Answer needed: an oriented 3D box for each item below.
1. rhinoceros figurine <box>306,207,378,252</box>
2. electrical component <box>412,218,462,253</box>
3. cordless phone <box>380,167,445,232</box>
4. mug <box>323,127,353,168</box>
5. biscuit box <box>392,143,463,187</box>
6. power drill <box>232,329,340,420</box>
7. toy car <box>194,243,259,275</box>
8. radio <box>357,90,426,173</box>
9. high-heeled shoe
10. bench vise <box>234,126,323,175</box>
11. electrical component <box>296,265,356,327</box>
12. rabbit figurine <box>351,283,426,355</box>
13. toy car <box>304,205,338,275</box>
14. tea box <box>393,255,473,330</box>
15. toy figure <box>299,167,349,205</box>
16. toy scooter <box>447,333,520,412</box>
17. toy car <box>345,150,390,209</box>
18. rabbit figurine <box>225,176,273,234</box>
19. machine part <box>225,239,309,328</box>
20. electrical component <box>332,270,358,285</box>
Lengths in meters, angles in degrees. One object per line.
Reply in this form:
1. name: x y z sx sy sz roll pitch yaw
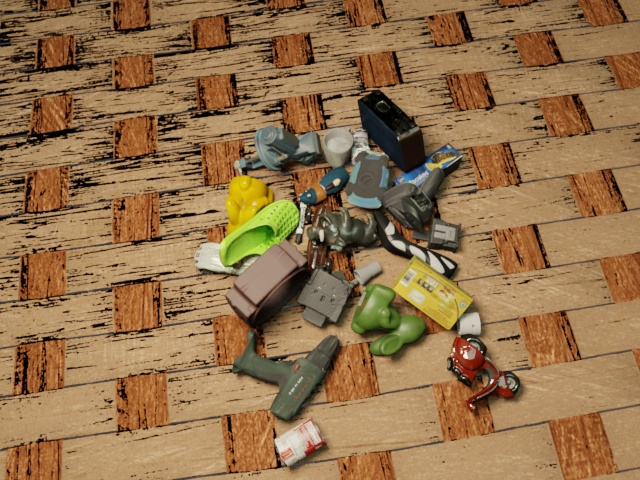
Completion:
1. rhinoceros figurine: 0.056 -0.023 1.370 0.190 0.073 0.112 4 82 -25
2. electrical component: 0.305 -0.015 1.407 0.119 0.047 0.075 15 68 6
3. cordless phone: 0.254 -0.127 1.385 0.089 0.146 0.184 25 79 48
4. mug: 0.052 -0.254 1.481 0.081 0.107 0.109 20 65 8
5. biscuit box: 0.292 -0.181 1.468 0.203 0.062 0.059 -35 69 -13
6. power drill: -0.088 0.290 1.277 0.207 0.086 0.232 27 73 4
7. toy car: -0.226 0.054 1.385 0.202 0.056 0.073 8 68 4
8. radio: 0.191 -0.299 1.454 0.073 0.131 0.230 -30 52 -8
9. high-heeled shoe: 0.244 0.003 1.384 0.145 0.086 0.249 -22 74 -9
10. bench vise: -0.121 -0.234 1.459 0.241 0.223 0.129 -18 83 28
11. electrical component: 0.010 0.143 1.323 0.115 0.058 0.134 26 87 8
12. rabbit figurine: 0.171 0.200 1.286 0.170 0.121 0.159 27 73 -4
13. toy car: -0.003 -0.004 1.407 0.089 0.053 0.202 8 68 7
14. tea box: 0.271 0.126 1.302 0.170 0.068 0.098 37 101 1
15. toy figure: 0.011 -0.141 1.458 0.154 0.064 0.058 -38 85 -15
16. toy scooter: 0.363 0.317 1.252 0.135 0.075 0.184 -42 77 -13
17. toy car: 0.130 -0.154 1.438 0.109 0.103 0.161 9 78 8
18. rabbit figurine: -0.193 -0.073 1.402 0.122 0.162 0.173 14 85 -6
19. machine part: -0.120 0.109 1.281 0.087 0.201 0.201 41 74 14
20. electrical component: 0.048 0.108 1.372 0.094 0.021 0.063 -22 68 0
